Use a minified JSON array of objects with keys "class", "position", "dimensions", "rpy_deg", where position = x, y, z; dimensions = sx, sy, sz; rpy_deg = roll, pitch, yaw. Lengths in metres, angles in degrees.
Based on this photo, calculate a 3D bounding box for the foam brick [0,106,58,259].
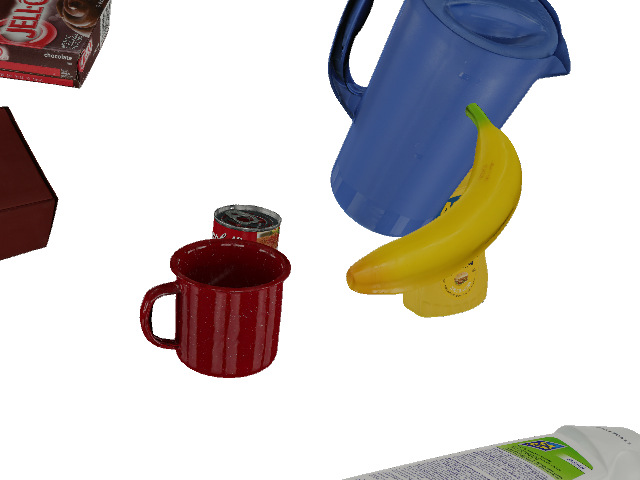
[{"class":"foam brick","position":[-0.201,-0.033,0.645],"dimensions":[0.051,0.078,0.053],"rpy_deg":[-18,-28,-32]}]

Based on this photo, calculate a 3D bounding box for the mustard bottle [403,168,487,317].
[{"class":"mustard bottle","position":[0.137,-0.018,1.130],"dimensions":[0.096,0.192,0.058],"rpy_deg":[-11,24,-27]}]

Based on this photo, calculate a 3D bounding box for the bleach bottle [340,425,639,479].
[{"class":"bleach bottle","position":[0.119,0.156,0.617],"dimensions":[0.250,0.068,0.103],"rpy_deg":[-8,20,-29]}]

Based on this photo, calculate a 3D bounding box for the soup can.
[{"class":"soup can","position":[-0.078,0.022,1.078],"dimensions":[0.068,0.102,0.068],"rpy_deg":[6,21,-3]}]

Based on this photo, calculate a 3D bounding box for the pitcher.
[{"class":"pitcher","position":[0.088,-0.122,0.935],"dimensions":[0.144,0.149,0.243],"rpy_deg":[-8,-36,-32]}]

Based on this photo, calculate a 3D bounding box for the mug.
[{"class":"mug","position":[-0.083,0.055,0.828],"dimensions":[0.117,0.081,0.093],"rpy_deg":[-7,27,-26]}]

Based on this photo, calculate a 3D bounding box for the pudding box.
[{"class":"pudding box","position":[-0.226,-0.170,0.871],"dimensions":[0.090,0.039,0.113],"rpy_deg":[8,35,-1]}]

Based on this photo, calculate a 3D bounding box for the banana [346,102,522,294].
[{"class":"banana","position":[0.091,-0.018,0.728],"dimensions":[0.070,0.037,0.197],"rpy_deg":[24,50,17]}]
